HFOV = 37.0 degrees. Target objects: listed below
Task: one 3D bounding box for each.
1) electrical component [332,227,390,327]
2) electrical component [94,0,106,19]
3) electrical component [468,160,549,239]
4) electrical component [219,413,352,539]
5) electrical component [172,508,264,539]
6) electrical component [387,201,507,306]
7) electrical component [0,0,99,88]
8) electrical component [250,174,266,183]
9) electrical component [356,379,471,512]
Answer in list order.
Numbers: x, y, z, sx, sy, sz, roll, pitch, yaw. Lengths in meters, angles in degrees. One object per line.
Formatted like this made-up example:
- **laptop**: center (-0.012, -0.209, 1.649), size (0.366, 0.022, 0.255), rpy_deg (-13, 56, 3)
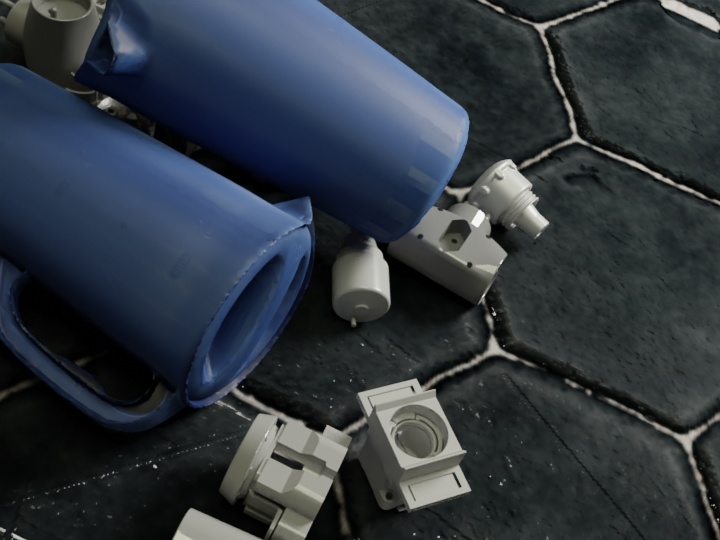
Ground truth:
- **electrical component**: center (0.000, 0.000, 0.756), size (0.040, 0.040, 0.078), rpy_deg (7, 51, -11)
- **electrical component**: center (-0.146, -0.198, 0.858), size (0.109, 0.056, 0.108), rpy_deg (24, 50, 3)
- **electrical component**: center (0.117, -0.051, 0.828), size (0.062, 0.048, 0.048), rpy_deg (45, 54, 11)
- **electrical component**: center (-0.047, 0.121, 0.637), size (0.057, 0.058, 0.078), rpy_deg (27, 51, 2)
- **electrical component**: center (-0.075, 0.181, 0.590), size (0.077, 0.043, 0.079), rpy_deg (23, 50, 3)
- **electrical component**: center (0.072, -0.023, 0.792), size (0.077, 0.043, 0.079), rpy_deg (30, 50, 9)
- **electrical component**: center (-0.237, -0.178, 0.802), size (0.079, 0.077, 0.043), rpy_deg (28, 51, 8)
- **electrical component**: center (-0.063, -0.107, 0.810), size (0.058, 0.057, 0.078), rpy_deg (-26, 64, -31)
- **electrical component**: center (0.029, 0.112, 0.661), size (0.042, 0.063, 0.081), rpy_deg (-11, 56, -23)
